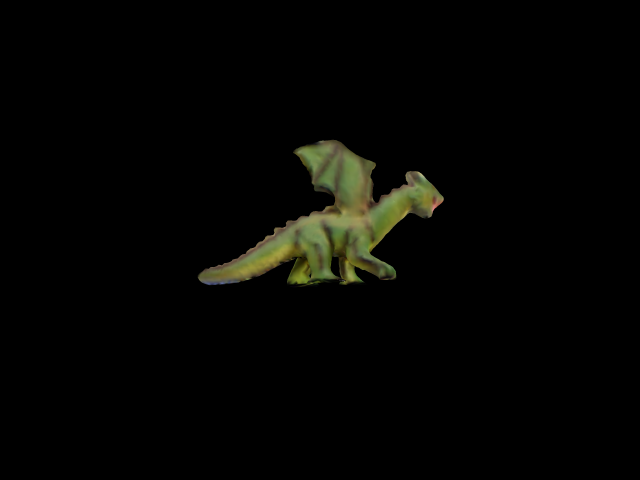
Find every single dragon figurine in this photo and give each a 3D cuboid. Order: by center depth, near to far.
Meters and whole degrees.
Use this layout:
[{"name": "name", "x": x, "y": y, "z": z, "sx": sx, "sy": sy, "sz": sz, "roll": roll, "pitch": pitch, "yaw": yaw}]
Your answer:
[{"name": "dragon figurine", "x": 0.003, "y": -0.043, "z": 0.850, "sx": 0.410, "sy": 0.244, "sz": 0.121, "roll": 0, "pitch": -7, "yaw": 0}]
